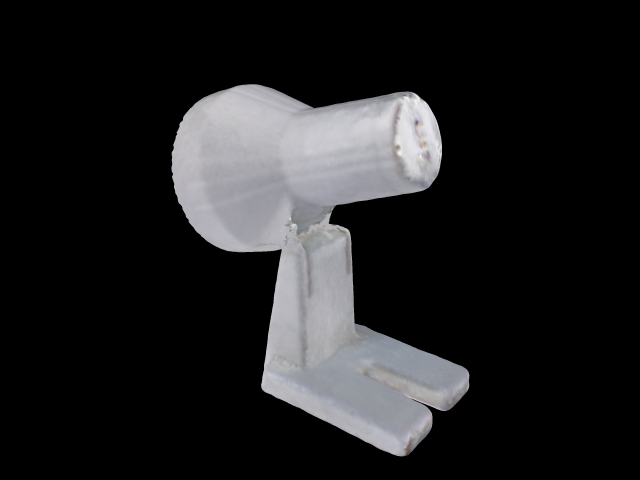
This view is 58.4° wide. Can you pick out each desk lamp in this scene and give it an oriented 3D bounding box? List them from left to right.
[{"bbox_3d":[0.004,0.001,0.400,0.202,0.214,0.118,16,27,34],"label":"desk lamp"}]
